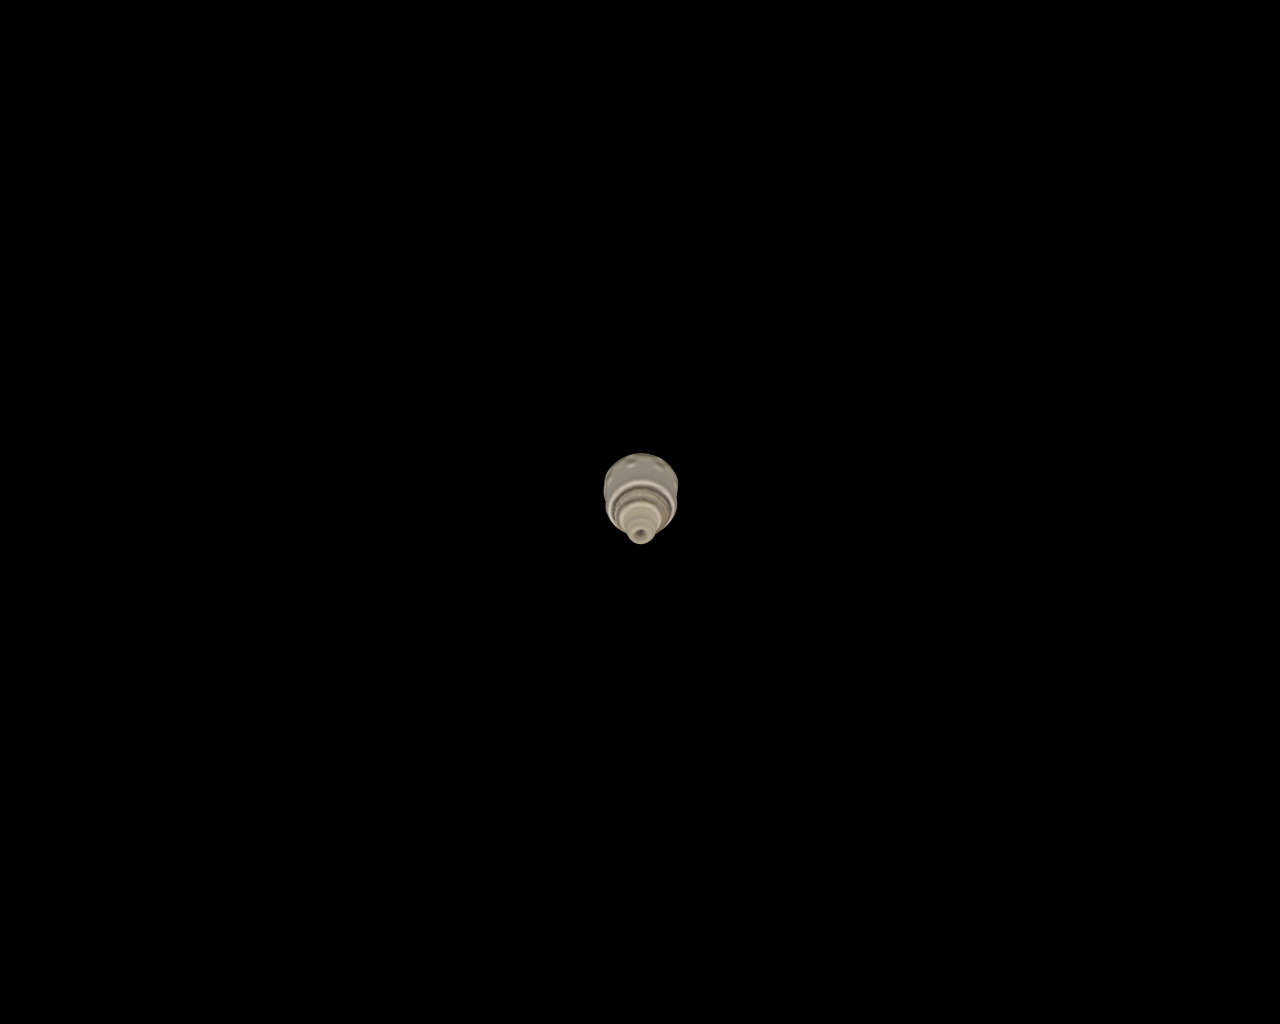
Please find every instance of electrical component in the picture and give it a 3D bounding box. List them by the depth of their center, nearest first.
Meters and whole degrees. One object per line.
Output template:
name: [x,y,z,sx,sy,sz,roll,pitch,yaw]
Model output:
electrical component: [0.001,-0.003,0.650,0.048,0.048,0.062,0,33,0]
